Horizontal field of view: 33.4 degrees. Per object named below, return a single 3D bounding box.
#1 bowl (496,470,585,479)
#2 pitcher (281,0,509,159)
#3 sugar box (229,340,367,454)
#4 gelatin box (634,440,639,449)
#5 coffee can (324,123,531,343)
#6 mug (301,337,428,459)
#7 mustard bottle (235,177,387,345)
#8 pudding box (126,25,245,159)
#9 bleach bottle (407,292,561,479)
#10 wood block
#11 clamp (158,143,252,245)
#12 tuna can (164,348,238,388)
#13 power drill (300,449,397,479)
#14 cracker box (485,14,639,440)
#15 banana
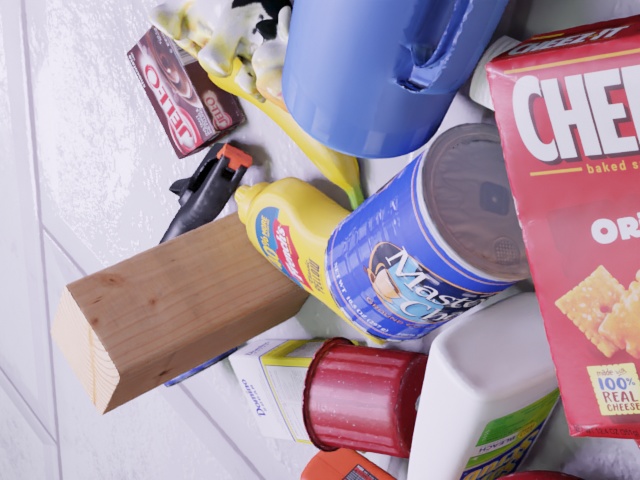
[{"bbox_3d":[0.153,0.206,0.731,0.162,0.055,0.162,6,135,6],"label":"bowl"},{"bbox_3d":[0.052,-0.153,0.596,0.145,0.149,0.243,33,141,12],"label":"pitcher"},{"bbox_3d":[-0.012,0.139,0.979,0.177,0.048,0.093,-5,109,60],"label":"sugar box"},{"bbox_3d":[0.212,0.095,0.637,0.089,0.030,0.073,60,148,7],"label":"gelatin box"},{"bbox_3d":[0.077,-0.001,0.699,0.103,0.102,0.141,60,148,7],"label":"coffee can"},{"bbox_3d":[0.050,0.131,0.845,0.082,0.093,0.117,3,154,34],"label":"mug"},{"bbox_3d":[-0.006,0.001,0.862,0.192,0.058,0.096,35,149,40],"label":"mustard bottle"},{"bbox_3d":[-0.121,-0.137,0.954,0.090,0.039,0.113,-23,92,59],"label":"pudding box"},{"bbox_3d":[0.114,0.149,0.771,0.068,0.102,0.251,53,154,34],"label":"bleach bottle"},{"bbox_3d":[-0.112,0.054,0.915,0.090,0.205,0.091,55,146,15],"label":"wood block"},{"bbox_3d":[-0.111,-0.043,0.980,0.172,0.039,0.120,-44,34,40],"label":"clamp"},{"bbox_3d":[-0.128,0.118,1.095,0.034,0.086,0.086,62,148,0],"label":"tuna can"},{"bbox_3d":[0.035,0.261,0.949,0.185,0.057,0.187,29,149,33],"label":"power drill"},{"bbox_3d":[0.187,-0.005,0.529,0.164,0.072,0.214,-4,109,39],"label":"cracker box"},{"bbox_3d":[-0.031,-0.102,0.849,0.198,0.037,0.070,46,144,27],"label":"banana"}]
